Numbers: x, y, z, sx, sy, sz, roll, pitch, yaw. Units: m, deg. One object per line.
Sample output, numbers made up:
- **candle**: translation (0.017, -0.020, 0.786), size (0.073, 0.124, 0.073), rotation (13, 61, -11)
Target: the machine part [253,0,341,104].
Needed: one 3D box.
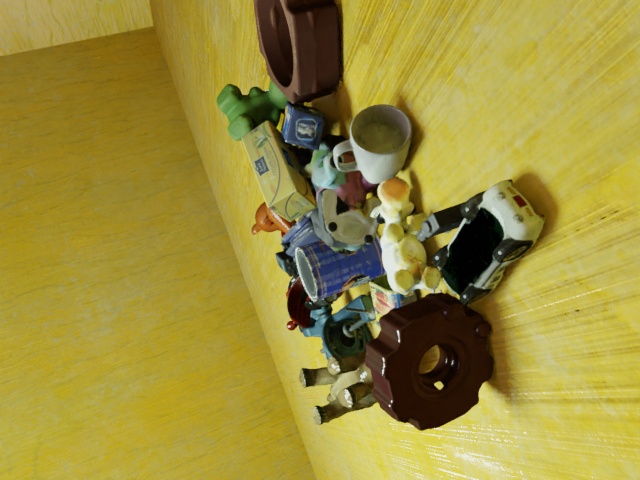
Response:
- **machine part**: translation (-0.040, -0.351, 0.906), size (0.201, 0.087, 0.201), rotation (-124, 24, -43)

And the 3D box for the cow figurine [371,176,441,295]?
- **cow figurine**: translation (0.118, -0.004, 0.784), size (0.098, 0.068, 0.167), rotation (122, 138, -80)

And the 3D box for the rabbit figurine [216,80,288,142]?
- **rabbit figurine**: translation (-0.097, -0.271, 1.105), size (0.159, 0.170, 0.121), rotation (23, -139, -54)

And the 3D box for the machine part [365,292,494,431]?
- **machine part**: translation (0.146, 0.159, 0.701), size (0.056, 0.179, 0.179), rotation (-153, 47, -66)

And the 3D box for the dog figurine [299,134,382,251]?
- **dog figurine**: translation (0.026, -0.087, 0.923), size (0.219, 0.108, 0.191), rotation (-149, 63, -73)

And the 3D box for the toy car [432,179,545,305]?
- **toy car**: translation (0.184, 0.010, 0.610), size (0.073, 0.056, 0.201), rotation (58, 161, 23)

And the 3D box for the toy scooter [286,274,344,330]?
- **toy scooter**: translation (-0.014, 0.112, 1.072), size (0.075, 0.135, 0.184), rotation (39, 137, -23)

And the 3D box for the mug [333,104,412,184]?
- **mug**: translation (0.074, -0.120, 0.755), size (0.107, 0.110, 0.081), rotation (75, 170, -65)

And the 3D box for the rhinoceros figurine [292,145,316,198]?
- **rhinoceros figurine**: translation (-0.040, -0.136, 1.107), size (0.190, 0.112, 0.073), rotation (50, -163, 25)

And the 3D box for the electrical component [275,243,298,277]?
- **electrical component**: translation (-0.029, 0.034, 1.210), size (0.115, 0.134, 0.058), rotation (-148, 43, -64)

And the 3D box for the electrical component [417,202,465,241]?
- **electrical component**: translation (0.155, -0.024, 0.649), size (0.094, 0.063, 0.021), rotation (123, 127, -69)

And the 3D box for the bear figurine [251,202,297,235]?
- **bear figurine**: translation (-0.085, -0.051, 1.246), size (0.132, 0.120, 0.196), rotation (37, 158, 0)

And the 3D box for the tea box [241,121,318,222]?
- **tea box**: translation (-0.077, -0.130, 1.027), size (0.098, 0.068, 0.170), rotation (33, -148, -63)

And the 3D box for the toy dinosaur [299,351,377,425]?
- **toy dinosaur**: translation (0.070, 0.268, 0.997), size (0.471, 0.198, 0.105), rotation (134, 126, -61)

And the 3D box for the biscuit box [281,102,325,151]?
- **biscuit box**: translation (-0.034, -0.209, 0.967), size (0.203, 0.059, 0.062), rotation (-111, 34, -72)

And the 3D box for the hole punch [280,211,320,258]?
- **hole punch**: translation (-0.002, -0.003, 1.077), size (0.142, 0.116, 0.092), rotation (-39, 72, 48)

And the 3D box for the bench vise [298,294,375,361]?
- **bench vise**: translation (0.050, 0.173, 1.149), size (0.240, 0.129, 0.224), rotation (-45, 52, 50)
